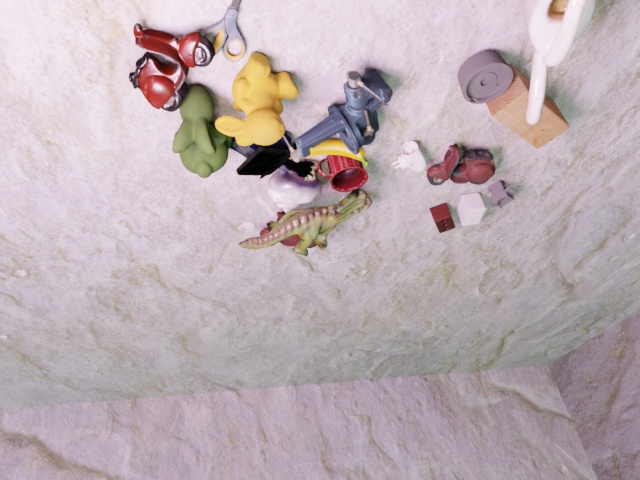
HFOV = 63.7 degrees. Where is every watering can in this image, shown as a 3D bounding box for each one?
[{"bbox_3d":[0.408,-0.389,0.913,0.104,0.229,0.340,5,150,8],"label":"watering can"}]

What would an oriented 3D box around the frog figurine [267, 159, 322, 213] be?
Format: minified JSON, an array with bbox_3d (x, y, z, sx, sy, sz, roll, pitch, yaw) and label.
[{"bbox_3d":[-0.067,-0.115,1.265,0.138,0.125,0.156,-14,140,-34],"label":"frog figurine"}]

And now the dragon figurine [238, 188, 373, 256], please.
[{"bbox_3d":[0.004,-0.063,1.251,0.239,0.123,0.413,-37,170,29],"label":"dragon figurine"}]
